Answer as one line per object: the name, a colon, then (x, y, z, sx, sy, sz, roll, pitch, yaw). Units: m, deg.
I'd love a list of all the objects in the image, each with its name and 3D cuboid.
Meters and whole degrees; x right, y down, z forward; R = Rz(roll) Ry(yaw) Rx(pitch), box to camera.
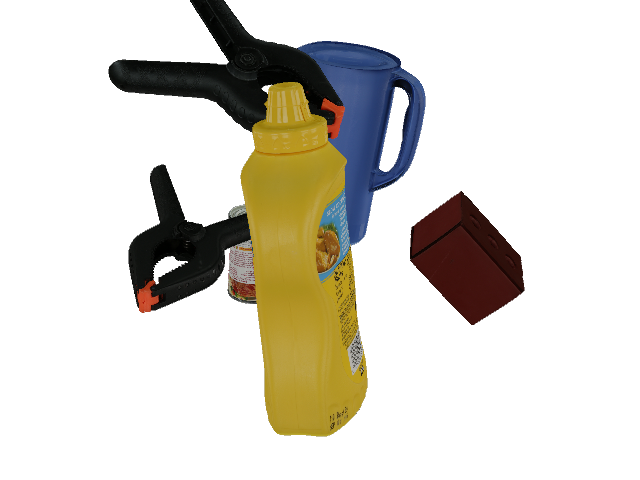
soup can: (-0.076, 0.015, 1.259, 0.068, 0.102, 0.068, 1, 23, -1)
mustard bottle: (-0.010, 0.007, 0.602, 0.058, 0.191, 0.096, 0, 20, 15)
pitcher: (0.028, -0.116, 1.320, 0.144, 0.243, 0.149, -3, 25, -22)
clamp: (-0.057, -0.133, 0.794, 0.171, 0.120, 0.039, 22, -25, 1)
foam brick: (0.112, 0.014, 0.812, 0.051, 0.078, 0.053, -36, 20, 23)
clamp: (-0.139, -0.005, 1.068, 0.165, 0.036, 0.209, 20, 40, 17)
